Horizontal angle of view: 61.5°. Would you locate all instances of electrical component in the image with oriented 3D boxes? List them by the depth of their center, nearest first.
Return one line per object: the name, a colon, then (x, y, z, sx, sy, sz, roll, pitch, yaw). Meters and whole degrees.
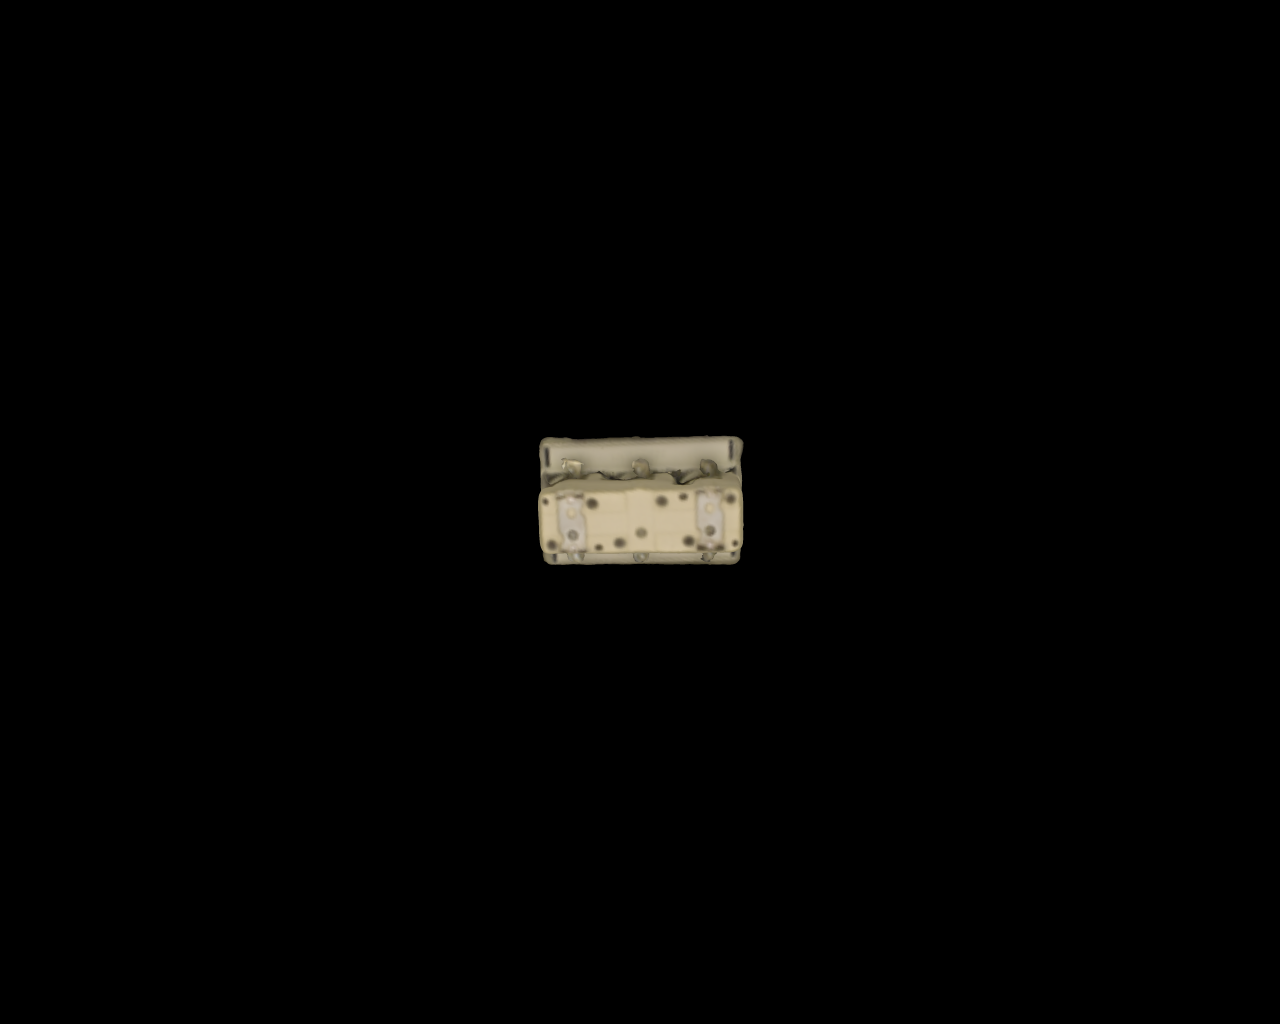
electrical component: (0.001, -0.003, 0.650, 0.121, 0.078, 0.063, 0, 17, 0)
